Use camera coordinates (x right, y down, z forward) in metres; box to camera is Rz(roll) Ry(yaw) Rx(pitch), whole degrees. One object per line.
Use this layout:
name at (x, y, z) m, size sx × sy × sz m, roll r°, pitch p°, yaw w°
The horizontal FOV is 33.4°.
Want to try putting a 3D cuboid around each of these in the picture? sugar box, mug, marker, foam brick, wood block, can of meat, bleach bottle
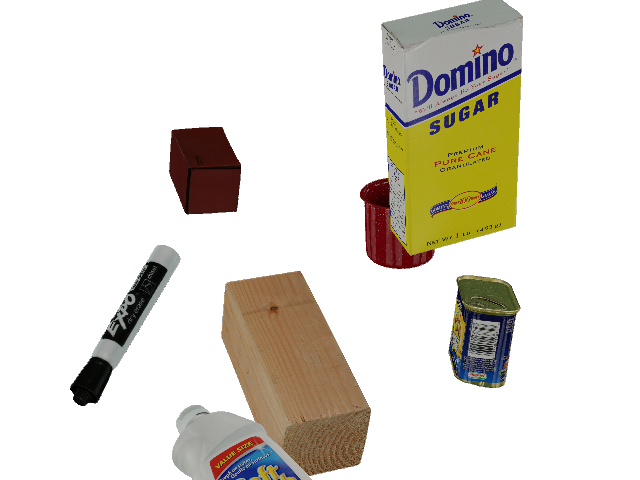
sugar box at (0.097, -0.080, 0.777) m, size 0.093 × 0.176 × 0.048 m, roll -16°, pitch 39°, yaw -13°
mug at (0.101, -0.024, 1.256) m, size 0.093 × 0.081 × 0.117 m, roll 17°, pitch 33°, yaw 34°
marker at (-0.122, 0.052, 0.670) m, size 0.020 × 0.121 × 0.020 m, roll 16°, pitch -38°, yaw 13°
foam brick at (-0.111, -0.068, 1.022) m, size 0.053 × 0.051 × 0.078 m, roll -4°, pitch 35°, yaw -18°
wood block at (-0.030, 0.136, 1.113) m, size 0.090 × 0.090 × 0.206 m, roll -9°, pitch 42°, yaw -19°
can of meat at (0.164, 0.092, 1.084) m, size 0.057 × 0.084 × 0.102 m, roll 6°, pitch 16°, yaw 0°
bleach bottle at (-0.053, 0.204, 0.810) m, size 0.102 × 0.068 × 0.251 m, roll -19°, pitch 32°, yaw -25°
